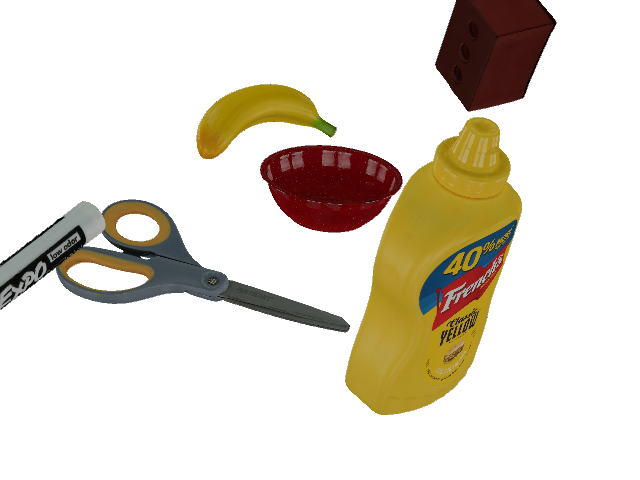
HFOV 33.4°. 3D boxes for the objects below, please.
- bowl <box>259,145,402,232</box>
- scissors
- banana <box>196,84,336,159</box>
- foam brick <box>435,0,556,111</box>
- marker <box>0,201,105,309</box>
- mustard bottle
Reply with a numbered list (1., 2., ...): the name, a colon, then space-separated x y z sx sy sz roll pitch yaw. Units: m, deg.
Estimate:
1. bowl: 0.010 -0.053 1.212 0.162 0.055 0.162 4 27 -2
2. scissors: -0.077 0.015 0.727 0.202 0.096 0.016 4 -40 3
3. banana: -0.061 -0.120 1.035 0.070 0.037 0.197 42 35 23
4. foam brick: 0.123 -0.140 0.764 0.051 0.053 0.078 -18 -31 -22
5. marker: -0.151 0.020 0.516 0.020 0.020 0.121 0 32 41
6. mustard bottle: 0.071 0.012 0.616 0.096 0.192 0.058 -24 51 -34
